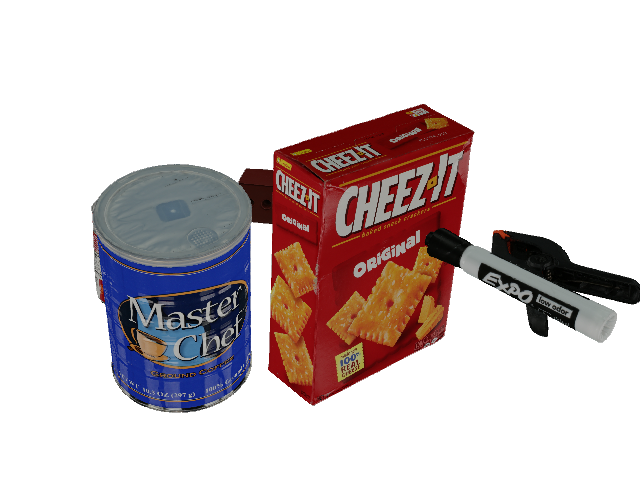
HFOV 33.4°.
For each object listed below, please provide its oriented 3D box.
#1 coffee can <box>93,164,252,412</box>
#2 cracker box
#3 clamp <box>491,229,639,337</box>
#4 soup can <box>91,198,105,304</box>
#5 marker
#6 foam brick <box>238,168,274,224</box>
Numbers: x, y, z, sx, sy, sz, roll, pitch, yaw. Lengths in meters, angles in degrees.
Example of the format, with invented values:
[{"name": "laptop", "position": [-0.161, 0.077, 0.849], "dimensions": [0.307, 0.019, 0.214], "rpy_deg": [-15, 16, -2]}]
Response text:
[{"name": "coffee can", "position": [-0.098, 0.033, 0.735], "dimensions": [0.103, 0.140, 0.103], "rpy_deg": [2, 39, -1]}, {"name": "cracker box", "position": [0.041, 0.012, 0.892], "dimensions": [0.163, 0.214, 0.072], "rpy_deg": [-21, 40, -35]}, {"name": "clamp", "position": [0.232, 0.033, 1.058], "dimensions": [0.120, 0.039, 0.171], "rpy_deg": [-8, 31, -14]}, {"name": "soup can", "position": [-0.198, 0.011, 1.093], "dimensions": [0.068, 0.102, 0.068], "rpy_deg": [2, 26, -1]}, {"name": "marker", "position": [0.109, 0.022, 0.600], "dimensions": [0.121, 0.020, 0.020], "rpy_deg": [29, 17, 34]}, {"name": "foam brick", "position": [-0.063, -0.055, 1.346], "dimensions": [0.078, 0.053, 0.051], "rpy_deg": [5, 28, 8]}]
